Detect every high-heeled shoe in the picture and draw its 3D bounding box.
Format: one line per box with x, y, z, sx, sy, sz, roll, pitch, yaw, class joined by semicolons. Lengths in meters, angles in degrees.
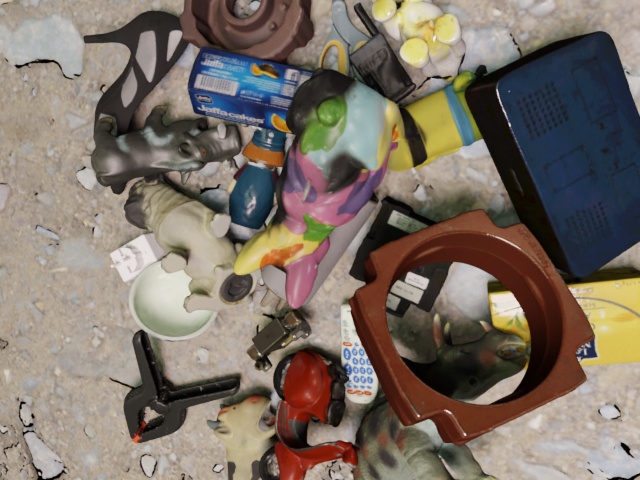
-0.242;-0.186;0.751;0.145;0.086;0.248;-6;118;-15;high-heeled shoe

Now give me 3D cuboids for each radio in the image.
0.263;-0.089;0.563;0.131;0.073;0.229;-30;106;-1;radio

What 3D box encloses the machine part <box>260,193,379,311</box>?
-0.001;-0.002;0.685;0.079;0.079;0.243;37;108;8;machine part

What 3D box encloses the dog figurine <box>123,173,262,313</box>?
-0.176;0.002;0.740;0.191;0.121;0.172;36;152;46;dog figurine

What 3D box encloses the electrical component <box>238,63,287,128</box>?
-0.078;-0.192;0.710;0.063;0.021;0.094;16;98;13;electrical component

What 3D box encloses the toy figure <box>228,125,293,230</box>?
-0.080;-0.092;0.708;0.058;0.064;0.154;26;101;49;toy figure

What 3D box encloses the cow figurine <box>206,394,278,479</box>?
-0.097;0.309;0.760;0.127;0.085;0.194;10;101;8;cow figurine

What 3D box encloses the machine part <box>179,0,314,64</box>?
-0.090;-0.294;0.673;0.180;0.056;0.179;0;88;15;machine part

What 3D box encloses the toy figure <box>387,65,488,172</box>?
0.146;-0.140;0.621;0.180;0.089;0.082;-18;85;20;toy figure

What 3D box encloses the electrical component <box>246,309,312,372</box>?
-0.054;0.135;0.719;0.102;0.078;0.045;-40;68;14;electrical component

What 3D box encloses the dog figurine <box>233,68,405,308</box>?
-0.009;-0.042;0.550;0.108;0.191;0.219;28;90;6;dog figurine

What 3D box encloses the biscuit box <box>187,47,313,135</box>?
-0.053;-0.171;0.650;0.203;0.062;0.059;12;74;-2;biscuit box

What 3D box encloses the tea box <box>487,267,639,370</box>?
0.288;0.091;0.625;0.170;0.068;0.098;-10;94;16;tea box

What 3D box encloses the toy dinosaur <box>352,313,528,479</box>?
0.102;0.264;0.671;0.192;0.131;0.404;60;138;38;toy dinosaur

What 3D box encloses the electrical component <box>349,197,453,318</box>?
0.104;0.027;0.673;0.115;0.058;0.134;27;104;13;electrical component

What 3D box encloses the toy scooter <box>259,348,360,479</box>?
-0.003;0.227;0.682;0.135;0.075;0.184;-9;58;37;toy scooter

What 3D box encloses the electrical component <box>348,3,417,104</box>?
0.062;-0.211;0.626;0.048;0.075;0.119;-35;98;13;electrical component

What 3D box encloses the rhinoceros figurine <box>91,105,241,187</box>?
-0.199;-0.121;0.701;0.190;0.112;0.073;-13;131;-18;rhinoceros figurine

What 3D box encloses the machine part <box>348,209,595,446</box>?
0.146;0.085;0.547;0.201;0.087;0.201;-21;67;-11;machine part

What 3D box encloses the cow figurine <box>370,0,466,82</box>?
0.107;-0.260;0.622;0.068;0.098;0.167;-36;69;21;cow figurine
